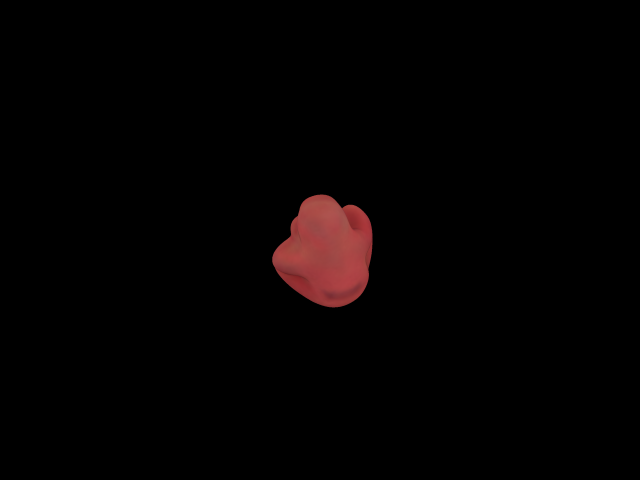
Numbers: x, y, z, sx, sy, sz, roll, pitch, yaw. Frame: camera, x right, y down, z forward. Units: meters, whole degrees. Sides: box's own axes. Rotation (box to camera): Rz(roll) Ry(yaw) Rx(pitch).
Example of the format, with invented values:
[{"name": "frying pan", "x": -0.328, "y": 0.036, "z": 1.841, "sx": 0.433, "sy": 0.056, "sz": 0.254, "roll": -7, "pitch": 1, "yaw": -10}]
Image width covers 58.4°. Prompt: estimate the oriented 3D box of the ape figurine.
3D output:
[{"name": "ape figurine", "x": 0.004, "y": 0.001, "z": 0.400, "sx": 0.078, "sy": 0.092, "sz": 0.076, "roll": -13, "pitch": 62, "yaw": -7}]
